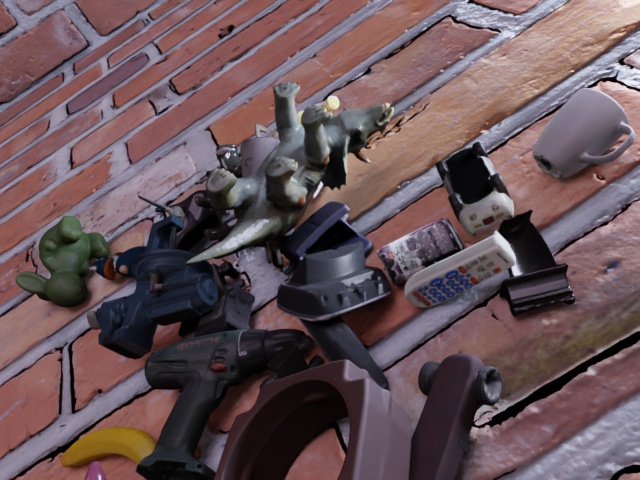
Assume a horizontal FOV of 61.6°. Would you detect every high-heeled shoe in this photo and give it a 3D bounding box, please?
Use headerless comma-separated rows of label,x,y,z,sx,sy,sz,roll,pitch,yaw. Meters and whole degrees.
high-heeled shoe,-0.229,0.015,0.973,0.145,0.086,0.249,-3,60,-10

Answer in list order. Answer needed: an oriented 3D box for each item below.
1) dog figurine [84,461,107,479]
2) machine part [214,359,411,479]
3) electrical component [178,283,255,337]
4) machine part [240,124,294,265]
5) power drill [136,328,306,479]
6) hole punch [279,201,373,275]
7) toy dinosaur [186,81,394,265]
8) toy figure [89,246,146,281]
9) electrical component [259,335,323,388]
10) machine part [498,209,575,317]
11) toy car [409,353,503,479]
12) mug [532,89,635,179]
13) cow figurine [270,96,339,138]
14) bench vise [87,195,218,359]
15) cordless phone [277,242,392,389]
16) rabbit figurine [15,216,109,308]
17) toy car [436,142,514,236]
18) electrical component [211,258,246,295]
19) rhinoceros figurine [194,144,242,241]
dog figurine,-0.208,0.341,0.577,0.191,0.108,0.219,-29,40,5
machine part,-0.012,0.234,0.536,0.201,0.087,0.201,-27,33,33
electrical component,-0.157,0.123,0.805,0.119,0.047,0.075,-32,35,29
machine part,-0.088,-0.078,0.881,0.079,0.079,0.243,-13,75,24
power drill,-0.135,0.205,0.687,0.232,0.085,0.207,-6,51,18
hole punch,-0.002,-0.002,0.804,0.142,0.092,0.116,-46,37,-9
toy dinosaur,-0.050,-0.081,0.778,0.131,0.192,0.405,23,63,28
toy figure,-0.375,0.048,1.023,0.155,0.064,0.057,-13,82,30
electrical component,-0.035,0.165,0.668,0.021,0.063,0.094,3,36,44
machine part,0.248,0.026,0.644,0.084,0.039,0.139,-21,43,23
toy car,0.120,0.206,0.537,0.089,0.053,0.202,-9,44,48
mug,0.346,-0.128,0.709,0.107,0.080,0.110,-45,46,4
cow figurine,-0.038,-0.209,1.026,0.167,0.068,0.098,-35,19,-28
bench vise,-0.253,0.055,0.829,0.224,0.128,0.241,-25,50,28
cordless phone,0.047,0.102,0.676,0.184,0.146,0.088,53,132,23
rabbit figurine,-0.516,0.060,1.065,0.159,0.121,0.170,-22,55,4
toy car,0.210,-0.076,0.740,0.073,0.056,0.202,-27,25,17
electrical component,-0.176,0.073,0.880,0.102,0.045,0.078,-35,68,3
rhinoceros figurine,-0.158,-0.080,0.943,0.112,0.073,0.190,-27,63,28
